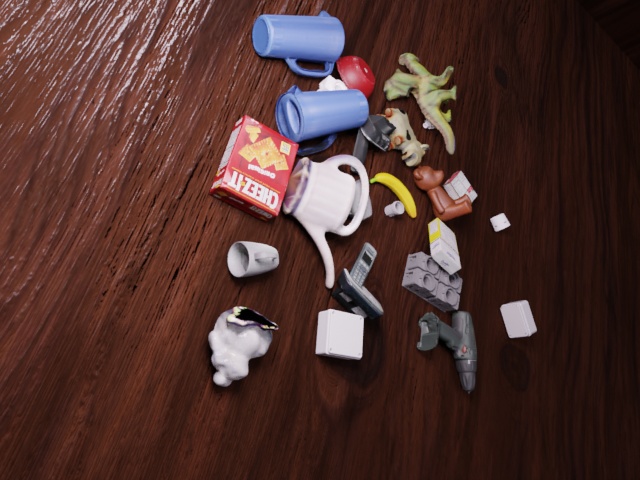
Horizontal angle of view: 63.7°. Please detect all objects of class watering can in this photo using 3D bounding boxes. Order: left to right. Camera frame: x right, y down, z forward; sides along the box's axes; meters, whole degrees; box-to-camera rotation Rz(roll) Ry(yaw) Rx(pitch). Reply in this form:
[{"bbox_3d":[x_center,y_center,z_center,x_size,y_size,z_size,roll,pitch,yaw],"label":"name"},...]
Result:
[{"bbox_3d":[0.004,-0.067,1.324,0.223,0.104,0.350,21,82,-18],"label":"watering can"}]

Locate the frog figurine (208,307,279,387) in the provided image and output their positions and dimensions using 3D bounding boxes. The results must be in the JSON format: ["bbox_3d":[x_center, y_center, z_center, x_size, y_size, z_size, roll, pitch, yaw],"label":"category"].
[{"bbox_3d":[-0.178,0.233,1.118,0.137,0.124,0.158,13,104,-42],"label":"frog figurine"}]

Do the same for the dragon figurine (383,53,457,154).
[{"bbox_3d":[0.326,-0.469,1.700,0.243,0.119,0.419,7,61,-4],"label":"dragon figurine"}]
